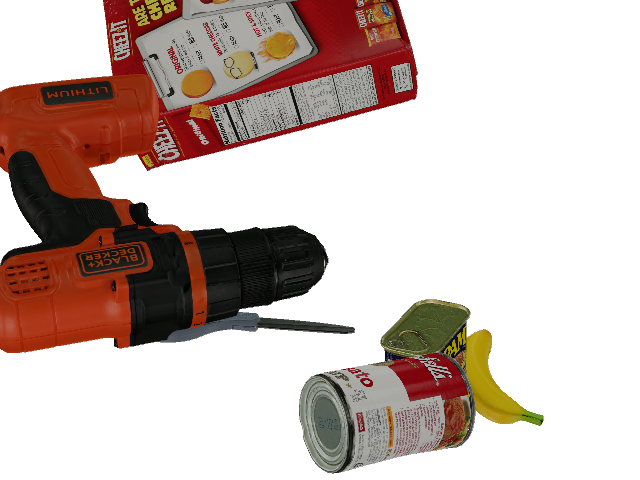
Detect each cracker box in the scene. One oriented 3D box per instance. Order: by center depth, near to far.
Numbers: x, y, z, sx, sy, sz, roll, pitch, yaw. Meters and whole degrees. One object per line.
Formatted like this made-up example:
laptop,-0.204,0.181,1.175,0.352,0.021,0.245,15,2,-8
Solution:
cracker box,-0.048,-0.157,0.806,0.214,0.164,0.072,-15,-32,3

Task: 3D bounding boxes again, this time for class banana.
banana,0.194,0.161,1.251,0.069,0.037,0.198,10,25,-16

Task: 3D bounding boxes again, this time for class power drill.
power drill,-0.107,-0.022,0.608,0.184,0.057,0.188,-8,43,-20

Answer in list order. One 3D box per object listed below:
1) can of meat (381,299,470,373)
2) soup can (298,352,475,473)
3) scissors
can of meat,0.099,0.115,0.989,0.058,0.084,0.101,10,28,28
soup can,0.045,0.117,0.729,0.102,0.068,0.069,-6,3,-30
scissors,-0.078,0.077,0.943,0.202,0.016,0.096,9,19,15
